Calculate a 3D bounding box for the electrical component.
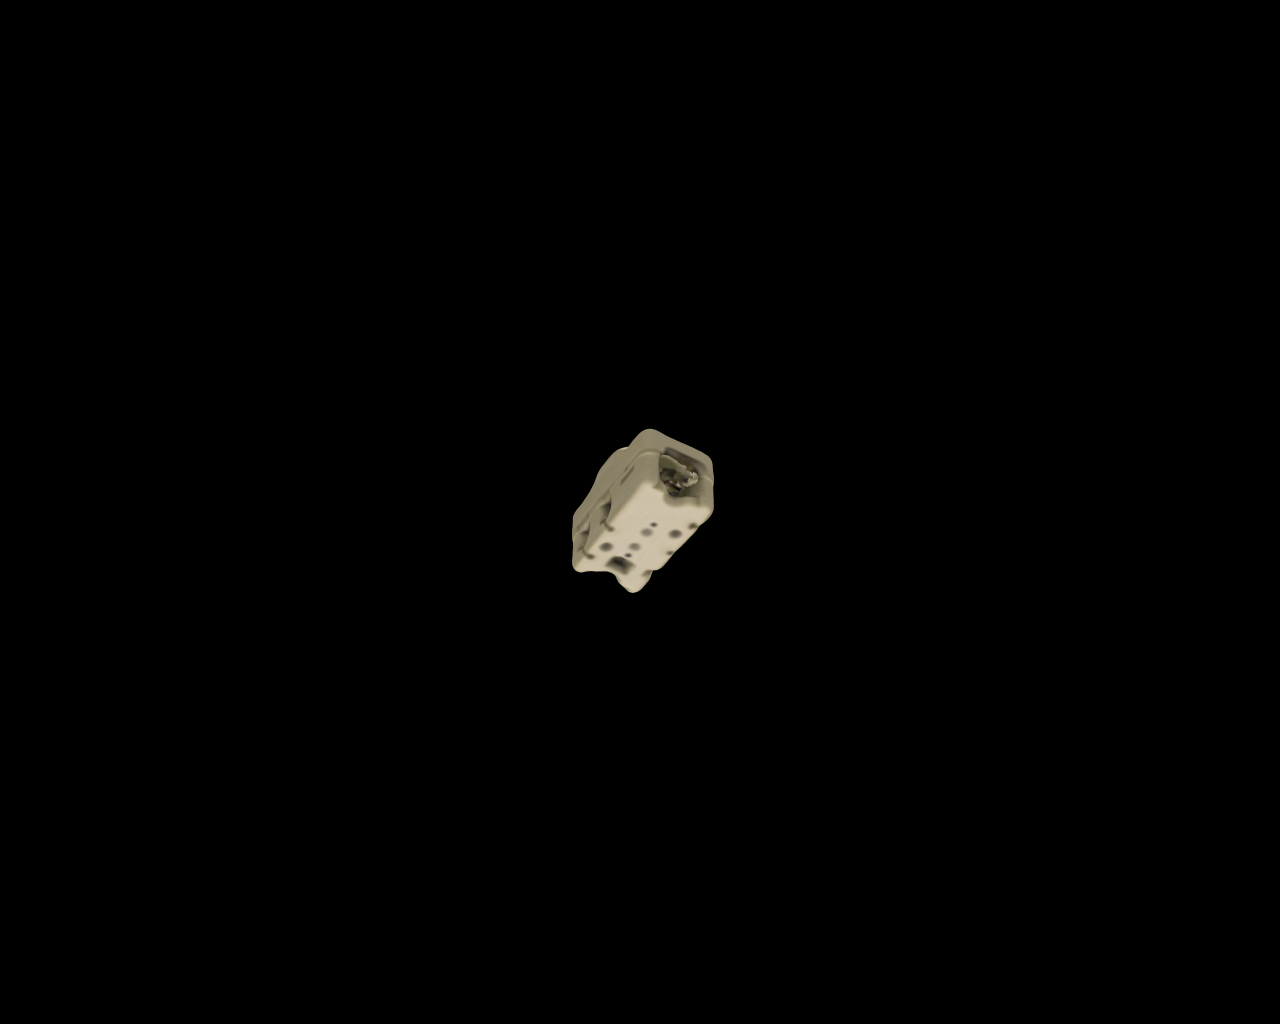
[{"bbox_3d":[0.001,-0.003,0.650,0.050,0.056,0.089,24,-50,-22],"label":"electrical component"}]
